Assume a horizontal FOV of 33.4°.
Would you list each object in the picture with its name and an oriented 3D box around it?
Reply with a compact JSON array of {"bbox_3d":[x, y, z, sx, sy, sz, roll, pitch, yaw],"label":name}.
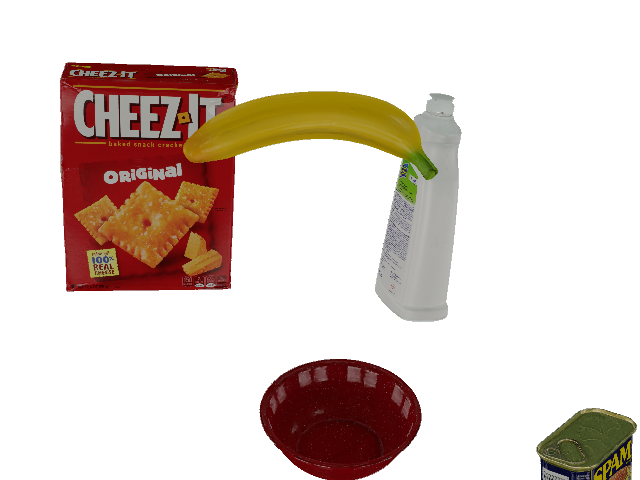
[{"bbox_3d":[0.239,0.211,0.954,0.058,0.084,0.101,13,26,40],"label":"can of meat"},{"bbox_3d":[0.020,0.190,1.076,0.162,0.055,0.162,0,33,0],"label":"bowl"},{"bbox_3d":[-0.164,-0.058,1.030,0.164,0.214,0.072,1,23,-8],"label":"cracker box"},{"bbox_3d":[-0.006,-0.087,0.829,0.197,0.069,0.037,2,-41,-7],"label":"banana"},{"bbox_3d":[0.121,-0.041,1.221,0.068,0.251,0.103,0,22,-23],"label":"bleach bottle"}]
